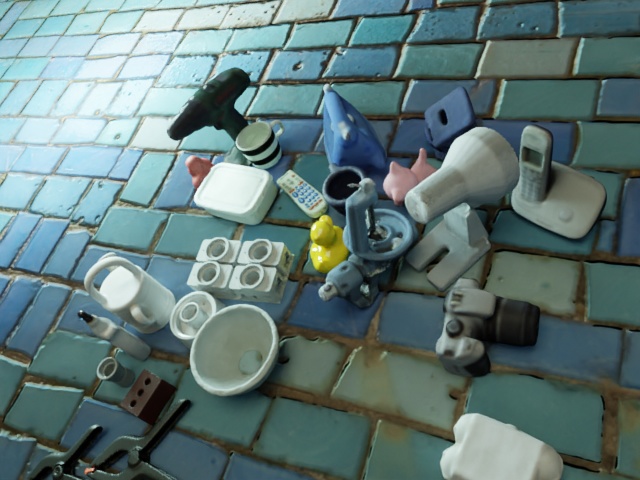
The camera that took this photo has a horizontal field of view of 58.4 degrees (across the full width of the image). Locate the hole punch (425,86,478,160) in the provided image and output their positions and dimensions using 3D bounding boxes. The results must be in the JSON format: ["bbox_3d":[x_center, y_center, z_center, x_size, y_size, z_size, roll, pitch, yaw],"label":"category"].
[{"bbox_3d":[0.253,-0.227,1.113,0.101,0.091,0.108,-16,54,13],"label":"hole punch"}]

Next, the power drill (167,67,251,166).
[{"bbox_3d":[-0.212,-0.251,1.249,0.075,0.209,0.230,18,68,31],"label":"power drill"}]

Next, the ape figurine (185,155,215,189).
[{"bbox_3d":[-0.268,-0.157,1.285,0.076,0.092,0.078,10,64,28],"label":"ape figurine"}]

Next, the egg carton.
[{"bbox_3d":[0.247,0.306,0.783,0.149,0.070,0.107,17,67,31],"label":"egg carton"}]

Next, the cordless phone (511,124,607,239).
[{"bbox_3d":[0.380,-0.096,0.915,0.147,0.185,0.094,31,74,35],"label":"cordless phone"}]

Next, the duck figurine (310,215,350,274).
[{"bbox_3d":[0.010,0.004,1.068,0.077,0.086,0.104,-3,58,21],"label":"duck figurine"}]

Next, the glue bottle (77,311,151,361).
[{"bbox_3d":[-0.392,0.173,1.072,0.077,0.174,0.037,20,69,32],"label":"glue bottle"}]

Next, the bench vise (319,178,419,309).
[{"bbox_3d":[0.078,0.011,0.950,0.121,0.220,0.207,15,66,30],"label":"bench vise"}]

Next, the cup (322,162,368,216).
[{"bbox_3d":[0.055,-0.089,1.104,0.091,0.095,0.117,-31,52,2],"label":"cup"}]

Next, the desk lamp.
[{"bbox_3d":[0.224,-0.052,0.934,0.203,0.214,0.117,-43,53,-7],"label":"desk lamp"}]

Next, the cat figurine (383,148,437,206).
[{"bbox_3d":[0.164,-0.112,1.058,0.067,0.118,0.128,28,73,34],"label":"cat figurine"}]

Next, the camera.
[{"bbox_3d":[0.257,0.132,0.872,0.136,0.101,0.143,6,62,26],"label":"camera"}]

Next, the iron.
[{"bbox_3d":[0.044,-0.242,1.178,0.118,0.142,0.258,-24,53,7],"label":"iron"}]

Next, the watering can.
[{"bbox_3d":[-0.377,0.095,1.103,0.172,0.195,0.101,21,69,32],"label":"watering can"}]

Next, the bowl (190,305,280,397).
[{"bbox_3d":[-0.139,0.203,1.009,0.167,0.075,0.167,-11,56,16],"label":"bowl"}]
